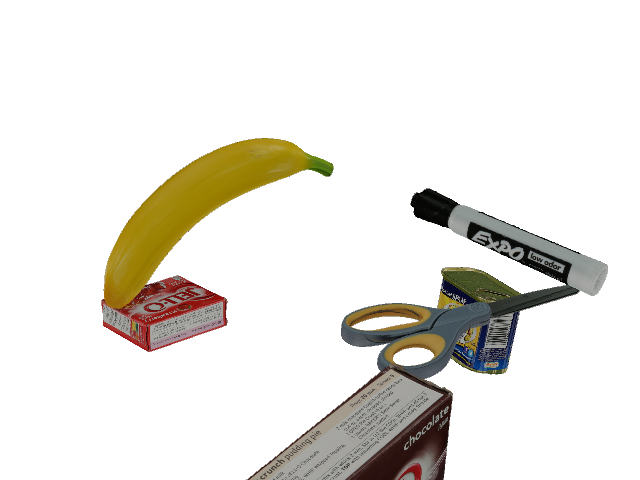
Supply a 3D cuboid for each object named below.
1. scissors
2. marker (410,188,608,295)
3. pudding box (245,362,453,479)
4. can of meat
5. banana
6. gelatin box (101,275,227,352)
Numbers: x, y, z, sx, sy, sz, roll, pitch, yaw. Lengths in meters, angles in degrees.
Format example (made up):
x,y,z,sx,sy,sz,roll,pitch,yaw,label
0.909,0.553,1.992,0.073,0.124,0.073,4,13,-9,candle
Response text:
x,y,z,sx,sy,sz,roll,pitch,yaw,label
0.117,0.068,0.810,0.201,0.016,0.096,-5,31,-7,scissors
0.103,-0.002,0.603,0.121,0.020,0.020,26,13,29,marker
0.010,0.119,0.463,0.039,0.090,0.113,25,41,30,pudding box
0.165,0.085,1.132,0.057,0.084,0.102,0,18,-28,can of meat
-0.088,-0.021,0.768,0.198,0.069,0.037,-31,28,7,banana
-0.139,0.064,0.957,0.089,0.030,0.073,-18,27,-39,gelatin box
